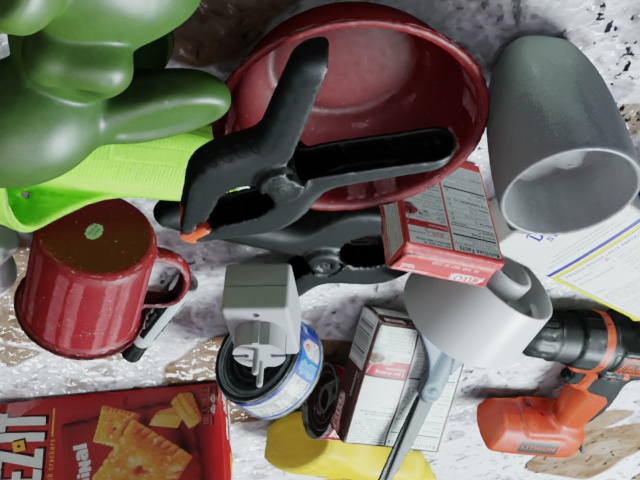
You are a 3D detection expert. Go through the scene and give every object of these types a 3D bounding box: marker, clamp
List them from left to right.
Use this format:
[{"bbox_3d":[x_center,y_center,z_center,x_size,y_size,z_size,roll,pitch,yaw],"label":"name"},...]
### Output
[{"bbox_3d":[-0.130,0.064,0.848,0.020,0.020,0.121,15,139,-26],"label":"marker"},{"bbox_3d":[-0.011,-0.041,0.608,0.120,0.039,0.172,27,139,-29],"label":"clamp"},{"bbox_3d":[-0.005,0.001,0.764,0.210,0.036,0.164,-14,144,17],"label":"clamp"}]

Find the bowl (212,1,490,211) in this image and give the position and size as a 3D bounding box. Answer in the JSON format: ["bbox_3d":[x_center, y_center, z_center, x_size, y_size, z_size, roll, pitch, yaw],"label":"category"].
[{"bbox_3d":[0.016,-0.087,0.630,0.162,0.055,0.162,-4,144,-3],"label":"bowl"}]

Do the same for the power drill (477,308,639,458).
[{"bbox_3d":[0.216,0.127,0.948,0.184,0.057,0.188,10,141,-21],"label":"power drill"}]

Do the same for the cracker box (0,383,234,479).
[{"bbox_3d":[-0.183,0.215,0.925,0.213,0.164,0.072,-5,142,-1],"label":"cracker box"}]

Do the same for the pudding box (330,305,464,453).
[{"bbox_3d":[0.067,0.117,0.883,0.090,0.039,0.113,10,106,-22],"label":"pudding box"}]

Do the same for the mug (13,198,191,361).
[{"bbox_3d":[-0.146,0.023,0.732,0.117,0.093,0.082,8,137,-16],"label":"mug"}]

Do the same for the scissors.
[{"bbox_3d":[0.079,0.103,0.850,0.096,0.016,0.202,37,94,-23],"label":"scissors"}]

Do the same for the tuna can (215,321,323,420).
[{"bbox_3d":[-0.042,0.097,0.849,0.086,0.086,0.033,-25,138,24],"label":"tuna can"}]

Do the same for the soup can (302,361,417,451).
[{"bbox_3d":[0.044,0.149,0.946,0.102,0.068,0.069,12,140,-23],"label":"soup can"}]

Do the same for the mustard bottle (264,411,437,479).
[{"bbox_3d":[0.045,0.217,1.044,0.191,0.058,0.096,24,153,-36],"label":"mustard bottle"}]

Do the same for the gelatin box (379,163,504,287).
[{"bbox_3d":[0.076,-0.016,0.706,0.073,0.089,0.030,11,139,-23],"label":"gelatin box"}]

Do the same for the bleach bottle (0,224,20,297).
[{"bbox_3d":[-0.292,0.065,0.790,0.102,0.068,0.251,10,140,-48],"label":"bleach bottle"}]

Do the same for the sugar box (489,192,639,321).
[{"bbox_3d":[0.212,-0.002,0.783,0.176,0.048,0.093,27,133,-32],"label":"sugar box"}]
